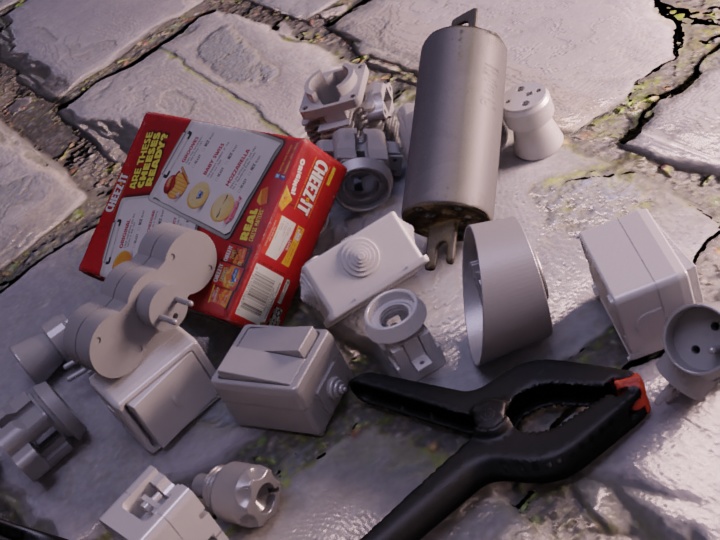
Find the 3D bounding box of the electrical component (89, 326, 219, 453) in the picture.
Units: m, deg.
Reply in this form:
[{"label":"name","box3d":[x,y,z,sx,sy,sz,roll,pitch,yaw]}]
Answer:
[{"label":"electrical component","box3d":[-0.153,0.088,0.854,0.096,0.061,0.061,-40,39,-18]}]

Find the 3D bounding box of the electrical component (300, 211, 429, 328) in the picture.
[{"label":"electrical component","box3d":[0.000,0.000,0.844,0.100,0.048,0.099,-32,-4,-7]}]

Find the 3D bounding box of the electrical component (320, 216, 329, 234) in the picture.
[{"label":"electrical component","box3d":[-0.056,-0.057,0.984,0.066,0.048,0.055,-31,30,-6]}]

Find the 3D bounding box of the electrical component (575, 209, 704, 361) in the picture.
[{"label":"electrical component","box3d":[0.196,0.004,0.751,0.061,0.061,0.096,-22,37,7]}]

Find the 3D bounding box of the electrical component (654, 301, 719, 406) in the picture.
[{"label":"electrical component","box3d":[0.215,0.056,0.679,0.044,0.077,0.079,45,114,27]}]

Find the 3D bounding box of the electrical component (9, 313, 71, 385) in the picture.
[{"label":"electrical component","box3d":[-0.278,0.071,0.962,0.055,0.045,0.045,-37,39,-15]}]

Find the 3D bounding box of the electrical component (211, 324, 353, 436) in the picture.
[{"label":"electrical component","box3d":[-0.054,0.079,0.808,0.096,0.061,0.061,2,46,32]}]

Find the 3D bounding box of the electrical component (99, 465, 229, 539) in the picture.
[{"label":"electrical component","box3d":[-0.124,0.182,0.704,0.050,0.089,0.055,18,55,42]}]

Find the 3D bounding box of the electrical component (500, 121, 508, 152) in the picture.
[{"label":"electrical component","box3d":[0.103,-0.140,0.989,0.043,0.043,0.081,-23,37,4]}]

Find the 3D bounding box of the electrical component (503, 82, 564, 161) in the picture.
[{"label":"electrical component","box3d":[0.150,-0.130,0.942,0.045,0.055,0.045,-16,40,14]}]

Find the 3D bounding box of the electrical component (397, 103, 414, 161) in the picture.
[{"label":"electrical component","box3d":[0.058,-0.126,0.999,0.043,0.043,0.081,-21,37,7]}]

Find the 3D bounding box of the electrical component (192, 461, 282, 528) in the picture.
[{"label":"electrical component","box3d":[-0.090,0.155,0.754,0.062,0.043,0.043,2,46,34]}]

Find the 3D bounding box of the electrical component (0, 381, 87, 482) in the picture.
[{"label":"electrical component","box3d":[-0.262,0.128,0.875,0.057,0.058,0.078,-41,40,-14]}]

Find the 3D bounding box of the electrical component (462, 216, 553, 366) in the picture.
[{"label":"electrical component","box3d":[0.099,0.013,0.771,0.064,0.099,0.099,-17,38,2]}]

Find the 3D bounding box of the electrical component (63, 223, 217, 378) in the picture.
[{"label":"electrical component","box3d":[-0.158,0.025,0.830,0.074,0.052,0.138,16,58,41]}]

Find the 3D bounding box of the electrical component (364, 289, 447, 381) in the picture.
[{"label":"electrical component","box3d":[0.032,0.048,0.800,0.048,0.055,0.066,-30,37,-5]}]

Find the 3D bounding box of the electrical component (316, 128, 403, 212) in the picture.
[{"label":"electrical component","box3d":[0.000,-0.090,0.976,0.078,0.058,0.057,1,43,-7]}]

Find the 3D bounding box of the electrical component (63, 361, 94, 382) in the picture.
[{"label":"electrical component","box3d":[-0.221,0.070,0.927,0.076,0.047,0.083,-30,37,-5]}]
